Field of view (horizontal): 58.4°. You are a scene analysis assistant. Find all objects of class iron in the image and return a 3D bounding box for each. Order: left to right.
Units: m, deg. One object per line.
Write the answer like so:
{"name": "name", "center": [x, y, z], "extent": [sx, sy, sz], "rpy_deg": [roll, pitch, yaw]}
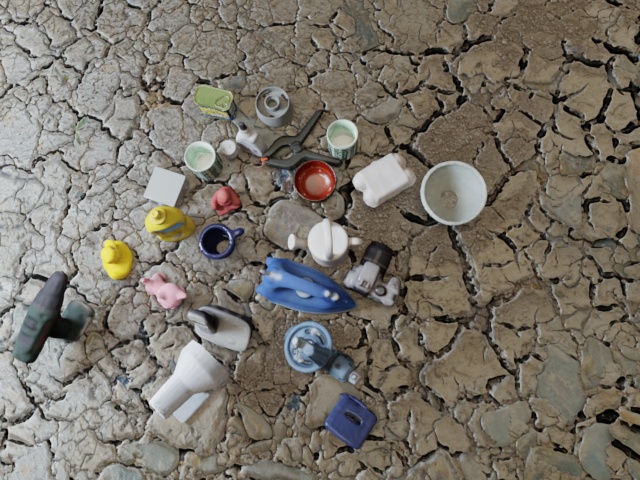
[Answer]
{"name": "iron", "center": [-0.029, 0.119, 1.406], "extent": [0.258, 0.141, 0.119], "rpy_deg": [17, 81, 6]}

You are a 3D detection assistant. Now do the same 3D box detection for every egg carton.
{"name": "egg carton", "center": [0.166, -0.157, 1.482], "extent": [0.150, 0.069, 0.107], "rpy_deg": [-32, 80, -3]}

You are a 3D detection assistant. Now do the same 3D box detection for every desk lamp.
{"name": "desk lamp", "center": [-0.306, 0.340, 1.343], "extent": [0.118, 0.213, 0.203], "rpy_deg": [41, 84, 9]}

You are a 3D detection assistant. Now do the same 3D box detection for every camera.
{"name": "camera", "center": [0.144, 0.080, 1.426], "extent": [0.143, 0.101, 0.137], "rpy_deg": [24, 82, 7]}

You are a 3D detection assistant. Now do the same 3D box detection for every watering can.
{"name": "watering can", "center": [0.013, 0.007, 1.397], "extent": [0.173, 0.194, 0.101], "rpy_deg": [-23, 79, -1]}

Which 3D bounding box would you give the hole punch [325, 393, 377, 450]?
{"name": "hole punch", "center": [0.073, 0.432, 1.372], "extent": [0.108, 0.091, 0.101], "rpy_deg": [34, 83, 8]}

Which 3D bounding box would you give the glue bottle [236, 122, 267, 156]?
{"name": "glue bottle", "center": [-0.184, -0.265, 1.465], "extent": [0.078, 0.173, 0.037], "rpy_deg": [22, 82, 7]}

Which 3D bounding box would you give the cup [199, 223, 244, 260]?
{"name": "cup", "center": [-0.242, 0.004, 1.460], "extent": [0.118, 0.095, 0.091], "rpy_deg": [-26, 80, -2]}

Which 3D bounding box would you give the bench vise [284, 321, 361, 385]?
{"name": "bench vise", "center": [0.007, 0.260, 1.340], "extent": [0.207, 0.220, 0.121], "rpy_deg": [15, 81, 5]}

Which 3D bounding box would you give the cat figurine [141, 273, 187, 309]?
{"name": "cat figurine", "center": [-0.390, 0.129, 1.433], "extent": [0.127, 0.118, 0.067], "rpy_deg": [30, 83, 8]}

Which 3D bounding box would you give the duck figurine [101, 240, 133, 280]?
{"name": "duck figurine", "center": [-0.530, 0.048, 1.470], "extent": [0.077, 0.086, 0.104], "rpy_deg": [-9, 80, 1]}

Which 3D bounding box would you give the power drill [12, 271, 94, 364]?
{"name": "power drill", "center": [-0.640, 0.187, 1.388], "extent": [0.075, 0.208, 0.230], "rpy_deg": [26, 82, 7]}

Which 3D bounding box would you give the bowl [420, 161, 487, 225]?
{"name": "bowl", "center": [0.336, -0.113, 1.464], "extent": [0.167, 0.075, 0.167], "rpy_deg": [0, 80, 3]}

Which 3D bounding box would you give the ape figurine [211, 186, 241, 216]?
{"name": "ape figurine", "center": [-0.245, -0.106, 1.481], "extent": [0.077, 0.092, 0.076], "rpy_deg": [12, 81, 5]}

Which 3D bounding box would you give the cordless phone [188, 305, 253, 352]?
{"name": "cordless phone", "center": [-0.242, 0.209, 1.378], "extent": [0.147, 0.185, 0.094], "rpy_deg": [17, 81, 6]}
